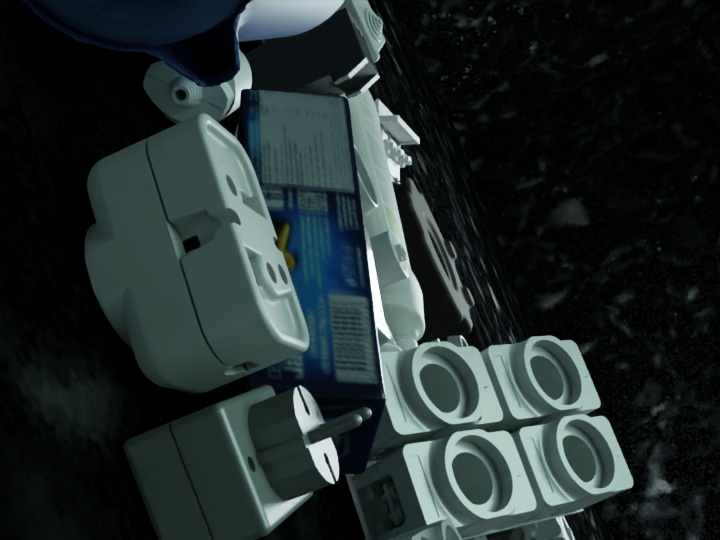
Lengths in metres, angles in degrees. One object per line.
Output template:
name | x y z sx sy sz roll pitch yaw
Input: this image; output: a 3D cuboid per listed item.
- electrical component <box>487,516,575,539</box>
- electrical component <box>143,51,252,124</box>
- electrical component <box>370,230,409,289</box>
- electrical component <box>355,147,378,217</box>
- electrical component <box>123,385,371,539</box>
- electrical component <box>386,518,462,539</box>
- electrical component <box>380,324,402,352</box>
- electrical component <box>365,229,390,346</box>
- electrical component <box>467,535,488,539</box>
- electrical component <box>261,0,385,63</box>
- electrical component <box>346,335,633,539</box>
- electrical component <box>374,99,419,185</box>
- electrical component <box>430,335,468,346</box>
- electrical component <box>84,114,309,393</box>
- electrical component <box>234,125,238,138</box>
electrical component | 0.109 0.207 0.772 0.061 0.089 0.150 -93 158 -62
electrical component | -0.085 -0.097 0.565 0.081 0.043 0.043 -75 142 -73
electrical component | 0.000 0.000 0.729 0.044 0.065 0.044 -23 90 -80
electrical component | -0.023 -0.057 0.758 0.058 0.057 0.078 -39 106 -79
electrical component | -0.033 0.066 0.389 0.066 0.077 0.047 0 68 -79
electrical component | 0.039 0.201 0.508 0.089 0.062 0.150 27 41 -74
electrical component | -0.001 0.045 0.690 0.048 0.048 0.062 56 9 -48
electrical component | -0.020 0.012 0.613 0.061 0.061 0.096 47 22 -62
electrical component | 0.063 0.201 0.669 0.076 0.047 0.065 -87 152 -67
electrical component | -0.035 -0.208 0.909 0.099 0.100 0.048 63 24 -21
electrical component | 0.079 0.102 0.659 0.186 0.060 0.105 0 62 -41
electrical component | 0.008 -0.118 1.024 0.121 0.079 0.063 15 75 -77
electrical component | 0.069 0.089 0.915 0.078 0.057 0.058 53 17 -54
electrical component | -0.066 -0.004 0.417 0.054 0.059 0.095 36 33 -71
electrical component | -0.060 -0.067 0.638 0.040 0.040 0.078 56 15 -47
